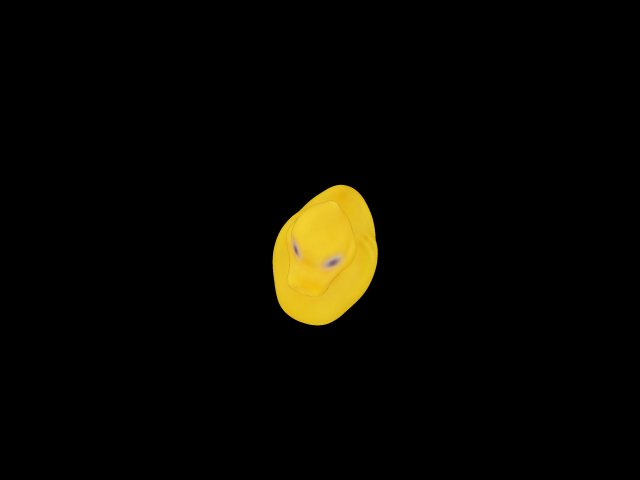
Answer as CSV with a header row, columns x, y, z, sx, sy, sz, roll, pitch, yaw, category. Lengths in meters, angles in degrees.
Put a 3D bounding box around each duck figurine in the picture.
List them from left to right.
x,y,z,sx,sy,sz,roll,pitch,yaw,category
0.004,0.001,0.400,0.077,0.086,0.104,19,70,7,duck figurine
